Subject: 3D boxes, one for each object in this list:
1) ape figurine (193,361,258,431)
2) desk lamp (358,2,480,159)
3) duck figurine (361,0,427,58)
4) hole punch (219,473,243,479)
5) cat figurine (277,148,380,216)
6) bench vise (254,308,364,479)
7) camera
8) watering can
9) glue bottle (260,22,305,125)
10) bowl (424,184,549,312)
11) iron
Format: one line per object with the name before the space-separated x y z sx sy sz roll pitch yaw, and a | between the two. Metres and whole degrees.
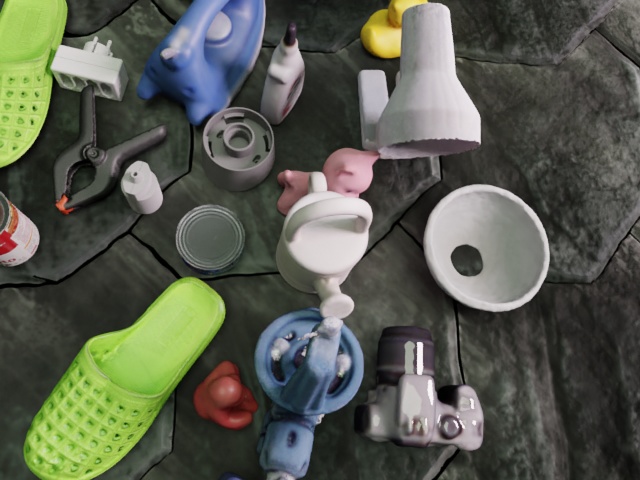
ape figurine | -0.106 0.176 0.649 0.076 0.092 0.078 2 73 -8
desk lamp | 0.116 -0.177 0.724 0.118 0.213 0.203 -2 74 -9
duck figurine | 0.112 -0.321 0.834 0.105 0.086 0.077 -29 79 -15
hole punch | -0.088 0.315 0.610 0.101 0.091 0.109 34 72 3
cat figurine | 0.011 -0.079 0.730 0.128 0.117 0.067 -3 74 -9
bench vise | -0.006 0.162 0.601 0.121 0.219 0.207 -2 74 -9
camera | 0.119 0.174 0.679 0.143 0.100 0.137 6 73 -7
watering can | 0.008 0.002 0.665 0.101 0.194 0.173 -27 79 -15
glue bottle | -0.045 -0.218 0.734 0.037 0.173 0.078 27 71 0
bowl | 0.207 0.017 0.753 0.167 0.074 0.167 2 73 -8
iron | -0.139 -0.288 0.757 0.118 0.141 0.258 27 71 0
